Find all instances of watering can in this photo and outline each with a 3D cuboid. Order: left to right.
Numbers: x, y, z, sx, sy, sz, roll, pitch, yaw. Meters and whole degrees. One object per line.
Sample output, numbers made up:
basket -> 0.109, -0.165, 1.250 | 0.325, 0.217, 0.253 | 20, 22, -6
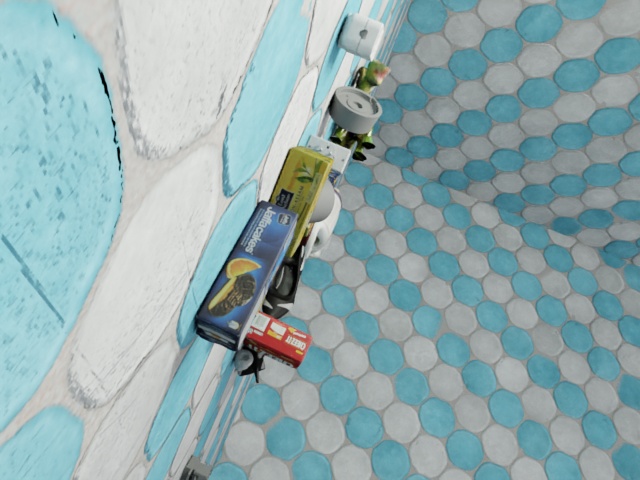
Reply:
watering can -> 0.005, -0.080, 1.582 | 0.340, 0.104, 0.229 | 112, 1, -55

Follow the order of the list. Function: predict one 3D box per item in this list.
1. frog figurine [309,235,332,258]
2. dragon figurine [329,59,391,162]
frog figurine -> -0.023, 0.012, 1.845 | 0.141, 0.123, 0.155 | -92, -175, -45
dragon figurine -> 0.106, -0.357, 1.422 | 0.406, 0.122, 0.245 | 140, -34, -75
